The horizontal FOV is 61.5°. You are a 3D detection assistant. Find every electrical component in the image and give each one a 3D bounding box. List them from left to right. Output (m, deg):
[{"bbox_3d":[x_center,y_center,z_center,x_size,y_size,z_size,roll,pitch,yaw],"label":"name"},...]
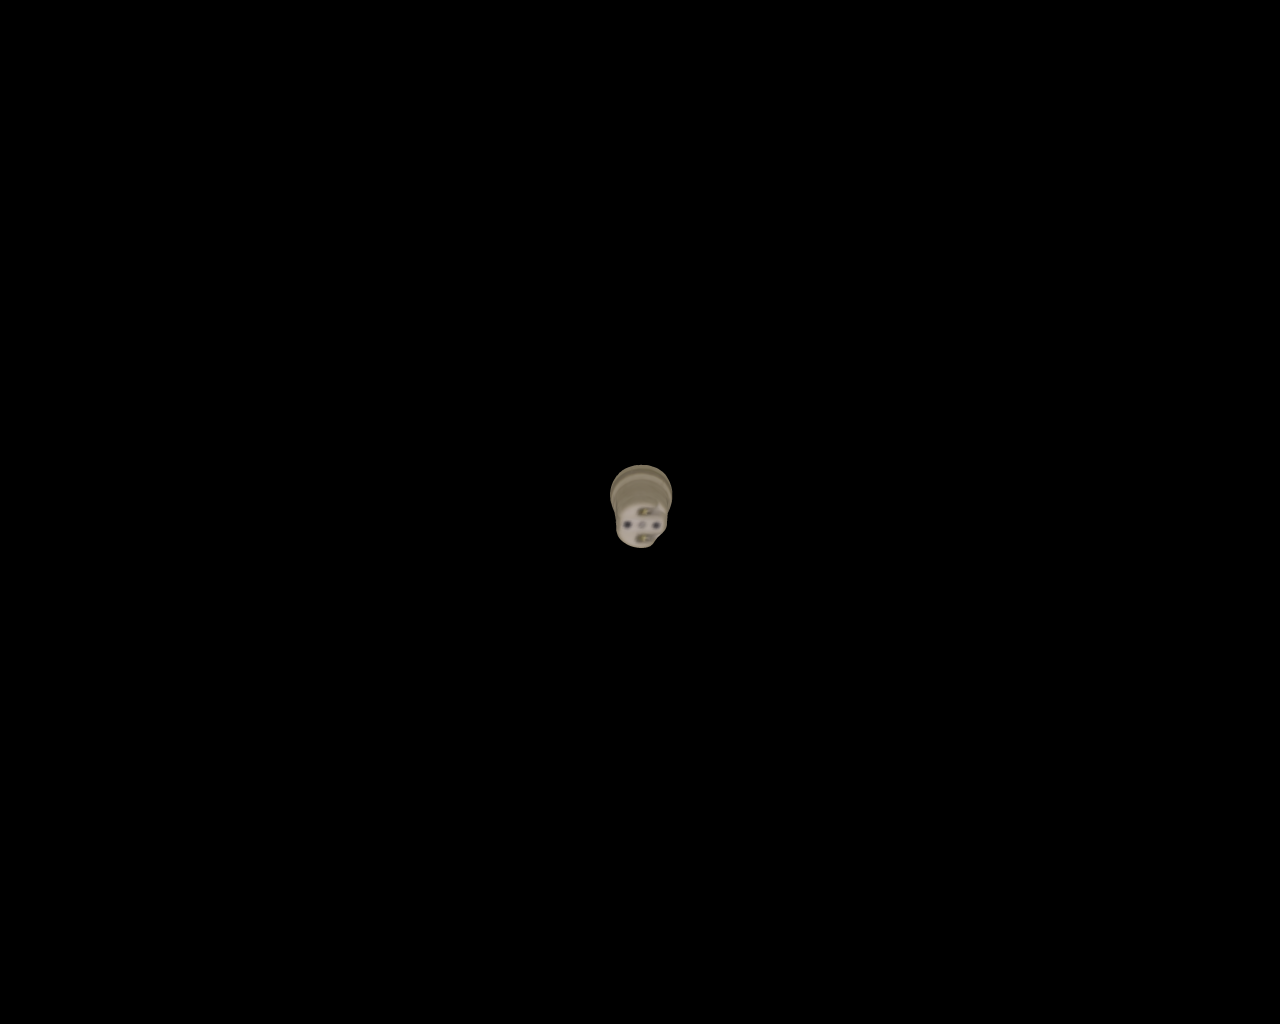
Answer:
[{"bbox_3d":[0.001,-0.003,0.650,0.040,0.040,0.046,0,28,0],"label":"electrical component"}]
